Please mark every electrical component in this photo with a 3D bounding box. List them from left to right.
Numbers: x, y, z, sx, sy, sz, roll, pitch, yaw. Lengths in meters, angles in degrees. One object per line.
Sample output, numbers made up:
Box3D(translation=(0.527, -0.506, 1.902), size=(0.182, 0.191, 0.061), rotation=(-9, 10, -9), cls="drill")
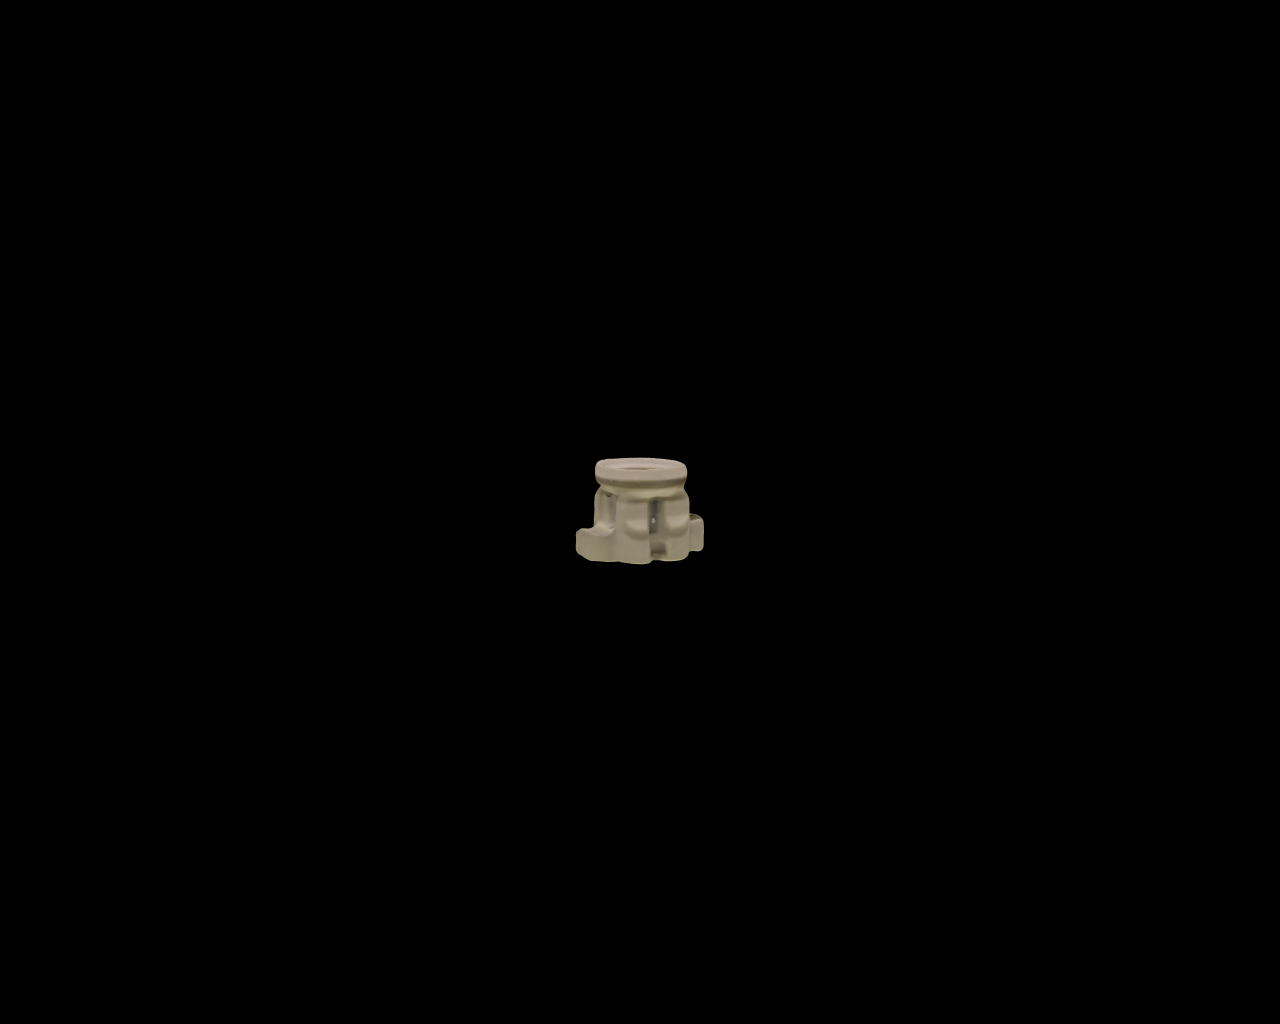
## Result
Box3D(translation=(0.001, -0.003, 0.650), size=(0.078, 0.057, 0.058), rotation=(-5, 12, -24), cls="electrical component")
